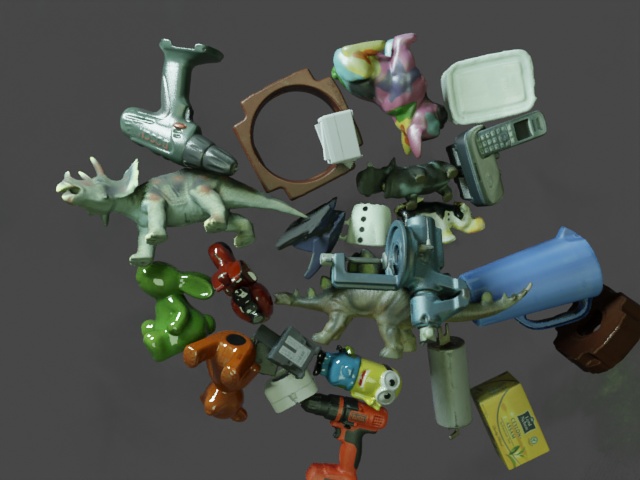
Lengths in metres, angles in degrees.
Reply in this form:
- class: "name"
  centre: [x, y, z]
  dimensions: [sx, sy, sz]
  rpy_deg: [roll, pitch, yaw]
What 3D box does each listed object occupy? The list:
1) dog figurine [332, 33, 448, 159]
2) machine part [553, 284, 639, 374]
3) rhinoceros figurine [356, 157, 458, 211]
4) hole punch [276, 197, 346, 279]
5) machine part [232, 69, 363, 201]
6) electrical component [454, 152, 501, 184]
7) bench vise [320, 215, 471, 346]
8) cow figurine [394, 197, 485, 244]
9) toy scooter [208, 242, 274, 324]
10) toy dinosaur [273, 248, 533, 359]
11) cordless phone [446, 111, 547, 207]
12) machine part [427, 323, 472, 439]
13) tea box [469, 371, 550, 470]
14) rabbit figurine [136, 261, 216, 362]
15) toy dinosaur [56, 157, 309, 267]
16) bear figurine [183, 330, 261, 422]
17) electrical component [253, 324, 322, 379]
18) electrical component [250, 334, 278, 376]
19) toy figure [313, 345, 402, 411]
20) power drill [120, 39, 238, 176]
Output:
- class: "dog figurine"
  centre: [0.129, -0.252, 0.974]
  dimensions: [0.192, 0.108, 0.219]
  rpy_deg: [-14, 103, -5]
- class: "machine part"
  centre: [0.538, 0.171, 1.047]
  dimensions: [0.056, 0.179, 0.179]
  rpy_deg: [35, 95, -9]
- class: "rhinoceros figurine"
  centre: [0.163, -0.114, 0.999]
  dimensions: [0.190, 0.112, 0.073]
  rpy_deg: [-8, 129, -16]
- class: "hole punch"
  centre: [-0.002, -0.003, 0.986]
  dimensions: [0.116, 0.142, 0.092]
  rpy_deg: [-32, 101, 32]
- class: "machine part"
  centre: [-0.040, -0.190, 0.980]
  dimensions: [0.201, 0.087, 0.201]
  rpy_deg: [-28, 99, -1]
- class: "electrical component"
  centre: [0.306, -0.139, 1.049]
  dimensions: [0.094, 0.021, 0.063]
  rpy_deg: [-10, 99, -2]
- class: "bench vise"
  centre: [0.119, 0.061, 0.895]
  dimensions: [0.241, 0.129, 0.223]
  rpy_deg: [4, 78, -7]
- class: "cow figurine"
  centre: [0.230, -0.042, 1.038]
  dimensions: [0.167, 0.068, 0.098]
  rpy_deg: [-12, 94, -4]
- class: "toy scooter"
  centre: [-0.149, 0.089, 0.989]
  dimensions: [0.075, 0.135, 0.183]
  rpy_deg: [-34, 101, 0]
- class: "toy dinosaur"
  centre: [0.140, 0.117, 1.004]
  dimensions: [0.472, 0.105, 0.198]
  rpy_deg: [6, 95, 12]
- class: "cordless phone"
  centre: [0.343, -0.153, 0.998]
  dimensions: [0.184, 0.089, 0.146]
  rpy_deg: [-21, 99, -5]
- class: "machine part"
  centre: [0.263, 0.285, 1.086]
  dimensions: [0.079, 0.079, 0.243]
  rpy_deg: [-10, 99, -3]
- class: "tea box"
  centre: [0.392, 0.373, 1.115]
  dimensions: [0.098, 0.068, 0.169]
  rpy_deg: [-27, 99, 0]
- class: "rabbit figurine"
  centre: [-0.270, 0.115, 0.989]
  dimensions: [0.159, 0.121, 0.170]
  rpy_deg: [-20, 103, -7]
- class: "toy dinosaur"
  centre: [-0.238, -0.072, 0.962]
  dimensions: [0.405, 0.131, 0.192]
  rpy_deg: [-8, 64, -18]
- class: "bear figurine"
  centre: [-0.187, 0.269, 1.000]
  dimensions: [0.120, 0.132, 0.195]
  rpy_deg: [25, 112, 15]
- class: "electrical component"
  centre: [-0.066, 0.201, 1.017]
  dimensions: [0.119, 0.048, 0.075]
  rpy_deg: [39, 68, -4]
- class: "electrical component"
  centre: [-0.107, 0.225, 1.055]
  dimensions: [0.102, 0.045, 0.078]
  rpy_deg: [20, 83, -5]
- class: "toy figure"
  centre: [0.077, 0.264, 1.066]
  dimensions: [0.180, 0.089, 0.082]
  rpy_deg: [19, 111, 1]
- class: "power drill"
  centre: [-0.227, -0.232, 0.937]
  dimensions: [0.232, 0.086, 0.207]
  rpy_deg: [15, 102, 15]
